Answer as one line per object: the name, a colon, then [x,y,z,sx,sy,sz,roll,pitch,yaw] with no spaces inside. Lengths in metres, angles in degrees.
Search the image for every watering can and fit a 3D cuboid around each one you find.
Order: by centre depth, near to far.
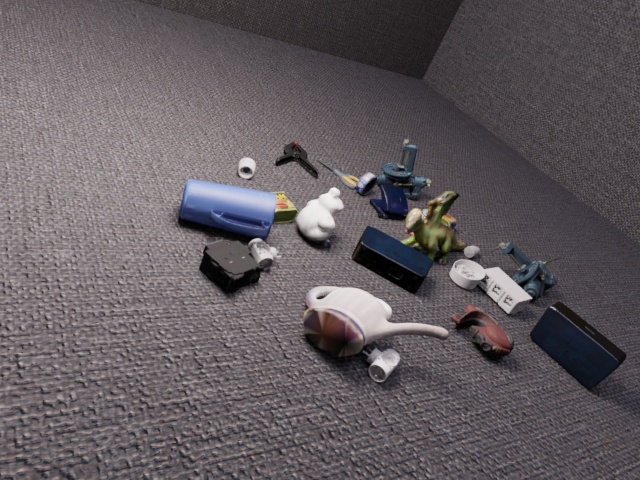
watering can: [0.108,0.191,1.195,0.349,0.102,0.227,18,25,25]

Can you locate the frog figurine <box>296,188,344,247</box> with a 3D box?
frog figurine: [0.005,-0.076,1.507,0.122,0.156,0.140,10,33,-22]

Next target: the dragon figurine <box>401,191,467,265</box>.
dragon figurine: [0.397,-0.046,1.681,0.412,0.238,0.124,-9,39,-42]
